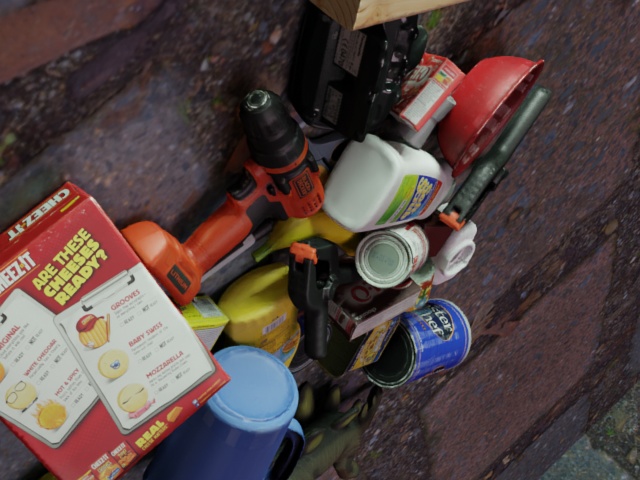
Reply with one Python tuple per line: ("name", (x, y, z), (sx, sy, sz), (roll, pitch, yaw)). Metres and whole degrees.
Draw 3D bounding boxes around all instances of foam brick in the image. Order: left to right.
("foam brick", (0.119, -0.013, 1.309), (0.078, 0.053, 0.051), (-2, 128, -55))

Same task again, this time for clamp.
("clamp", (-0.003, 0.058, 1.140), (0.171, 0.039, 0.120), (47, 57, -62))
("clamp", (0.208, -0.089, 1.289), (0.209, 0.036, 0.165), (-46, 164, -42))

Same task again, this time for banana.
("banana", (0.002, -0.009, 1.171), (0.070, 0.037, 0.197), (-41, 157, 29))

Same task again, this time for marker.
("marker", (-0.095, 0.014, 1.076), (0.121, 0.020, 0.020), (-36, 151, -20))

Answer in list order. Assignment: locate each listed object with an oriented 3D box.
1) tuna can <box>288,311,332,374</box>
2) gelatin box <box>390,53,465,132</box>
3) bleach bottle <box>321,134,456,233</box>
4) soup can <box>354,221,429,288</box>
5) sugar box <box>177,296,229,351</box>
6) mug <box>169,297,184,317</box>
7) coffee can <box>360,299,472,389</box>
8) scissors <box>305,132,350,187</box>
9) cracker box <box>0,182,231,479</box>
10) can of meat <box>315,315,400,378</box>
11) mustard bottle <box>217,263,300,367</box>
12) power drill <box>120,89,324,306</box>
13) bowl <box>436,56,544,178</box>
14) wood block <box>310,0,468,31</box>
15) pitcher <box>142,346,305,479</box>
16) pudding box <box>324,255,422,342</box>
("tuna can", (-0.026, 0.124, 1.304), (0.086, 0.034, 0.086), (-36, 152, -23))
("gelatin box", (0.102, -0.151, 1.077), (0.073, 0.030, 0.089), (-49, -164, 5))
("bleach bottle", (0.096, -0.065, 1.183), (0.103, 0.068, 0.250), (-58, 159, 20))
("soup can", (0.082, 0.015, 1.213), (0.068, 0.068, 0.102), (-55, 172, 15))
("sugar box", (-0.173, 0.139, 1.103), (0.093, 0.048, 0.176), (0, 131, -55))
("mug", (-0.179, 0.097, 0.996), (0.117, 0.082, 0.093), (-45, 152, -4))
("coffee can", (0.130, 0.141, 1.475), (0.140, 0.103, 0.103), (-9, 134, -50))
("scissors", (-0.004, -0.103, 1.054), (0.096, 0.016, 0.202), (-41, 152, -15))
("cracker box", (-0.198, 0.086, 0.871), (0.164, 0.072, 0.213), (-41, 120, -14))
("can of meat", (0.050, 0.123, 1.389), (0.083, 0.057, 0.102), (-11, 136, -51))
("mustard bottle", (-0.066, 0.111, 1.204), (0.096, 0.058, 0.192), (-35, 150, -24))
("power drill", (-0.085, -0.035, 0.969), (0.187, 0.057, 0.184), (-38, 149, -7))
("bowl", (0.178, -0.148, 1.185), (0.162, 0.055, 0.162), (-49, 170, -12))
("wood block", (0.080, -0.253, 0.895), (0.205, 0.090, 0.091), (-23, 144, -38))
("pitcher", (-0.100, 0.227, 1.187), (0.149, 0.145, 0.243), (-47, 169, -46))
("pudding box", (0.051, 0.060, 1.268), (0.113, 0.090, 0.039), (-27, 148, -33))
